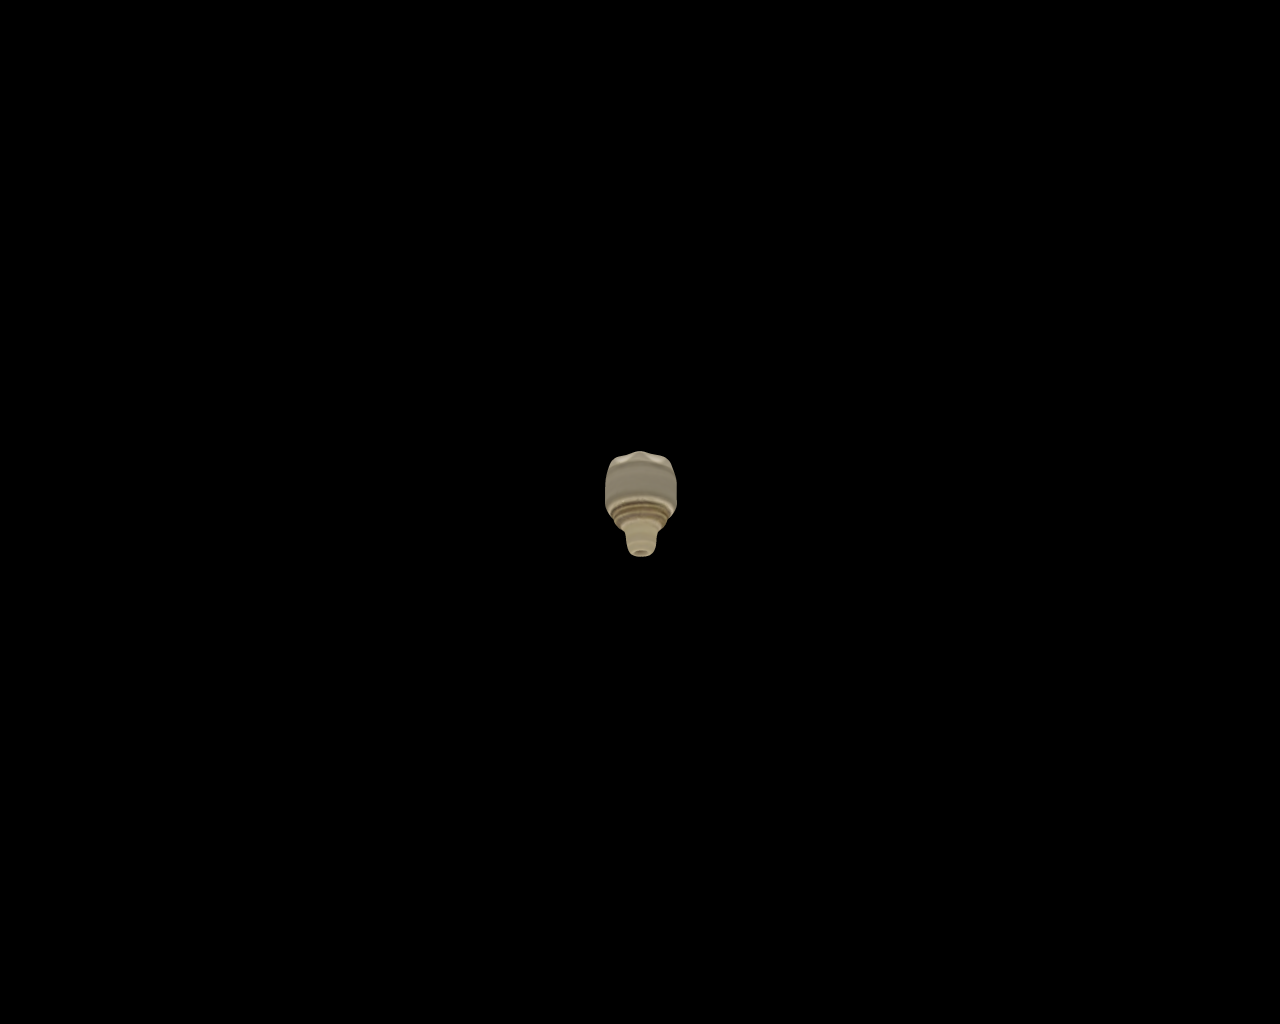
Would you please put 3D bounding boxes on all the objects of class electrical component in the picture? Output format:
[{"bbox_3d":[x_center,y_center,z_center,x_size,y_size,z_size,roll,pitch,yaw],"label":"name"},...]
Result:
[{"bbox_3d":[0.001,-0.003,0.650,0.043,0.062,0.043,0,-24,0],"label":"electrical component"}]
